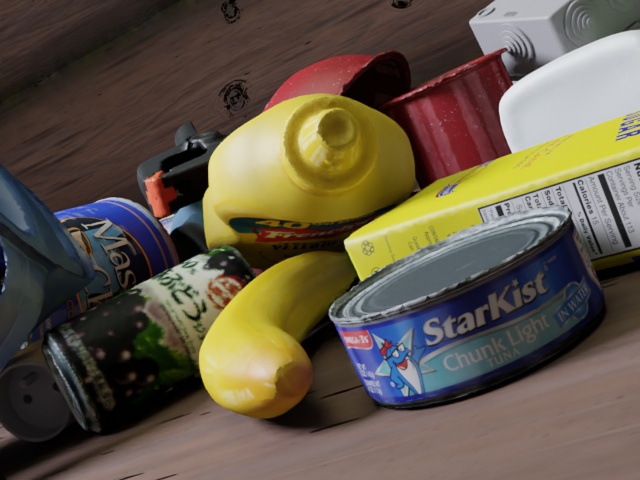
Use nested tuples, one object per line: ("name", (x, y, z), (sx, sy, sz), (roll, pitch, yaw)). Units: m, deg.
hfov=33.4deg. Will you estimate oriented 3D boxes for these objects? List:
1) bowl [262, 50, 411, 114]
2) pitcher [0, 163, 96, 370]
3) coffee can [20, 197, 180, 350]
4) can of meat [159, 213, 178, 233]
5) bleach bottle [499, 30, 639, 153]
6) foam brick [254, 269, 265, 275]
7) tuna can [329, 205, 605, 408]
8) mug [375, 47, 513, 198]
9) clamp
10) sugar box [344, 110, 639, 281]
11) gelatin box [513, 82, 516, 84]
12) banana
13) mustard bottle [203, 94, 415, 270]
("bowl", (-0.002, -0.065, 0.732), (0.162, 0.055, 0.162), (-50, -21, -28))
("pitcher", (-0.237, 0.058, 0.529), (0.243, 0.145, 0.149), (-45, -4, 0))
("coffee can", (-0.172, 0.034, 0.685), (0.103, 0.103, 0.140), (-21, 0, 34))
("can of meat", (-0.116, 0.013, 0.869), (0.084, 0.057, 0.102), (-20, -9, 22))
("bleach bottle", (0.206, -0.100, 0.627), (0.103, 0.068, 0.250), (-20, 6, 42))
("foam brick", (-0.004, 0.001, 0.639), (0.078, 0.051, 0.053), (-26, 5, -10))
("tuna can", (0.048, 0.021, 0.351), (0.086, 0.034, 0.086), (-24, 7, 3))
("mug", (0.084, -0.065, 0.699), (0.117, 0.081, 0.093), (-23, 7, 13))
("clamp", (-0.087, -0.060, 0.772), (0.120, 0.039, 0.171), (-9, 16, 33))
("sugar box", (0.105, -0.019, 0.412), (0.177, 0.048, 0.093), (-22, 7, 37))
("gelatin box", (0.182, -0.114, 0.778), (0.089, 0.073, 0.030), (-24, 6, 17))
("banana", (-0.017, 0.034, 0.443), (0.070, 0.037, 0.197), (-38, 5, 18))
("mustard bottle", (-0.006, -0.027, 0.512), (0.096, 0.058, 0.192), (-3, -10, -8))
